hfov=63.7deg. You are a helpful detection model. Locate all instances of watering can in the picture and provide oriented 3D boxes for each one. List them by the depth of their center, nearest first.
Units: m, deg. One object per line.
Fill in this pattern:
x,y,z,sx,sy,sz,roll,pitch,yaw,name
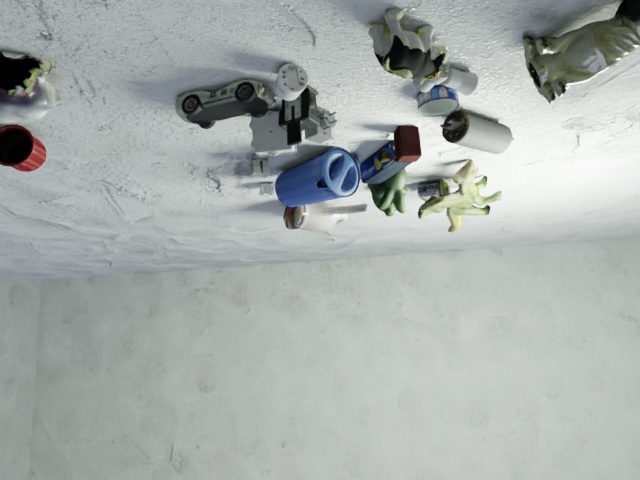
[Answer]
0.006,-0.092,1.836,0.224,0.105,0.344,4,-12,-27,watering can

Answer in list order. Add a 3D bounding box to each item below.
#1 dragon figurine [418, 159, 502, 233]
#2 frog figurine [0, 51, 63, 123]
0.423,-0.116,1.666,0.243,0.125,0.401,-5,-31,-19,dragon figurine
-0.518,-0.237,0.884,0.138,0.124,0.156,-19,-16,-27,frog figurine
